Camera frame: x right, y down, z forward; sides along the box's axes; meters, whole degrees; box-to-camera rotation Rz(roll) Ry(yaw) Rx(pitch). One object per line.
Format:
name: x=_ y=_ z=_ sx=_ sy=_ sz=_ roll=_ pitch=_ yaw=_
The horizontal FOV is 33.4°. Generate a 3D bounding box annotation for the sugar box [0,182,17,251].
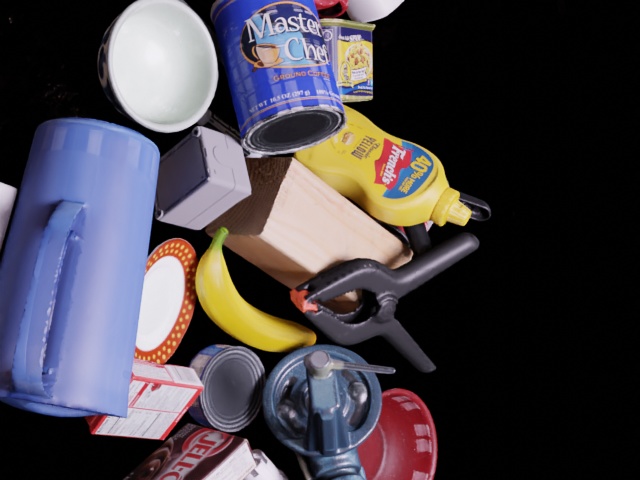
sugar box: x=-0.312 y=0.028 z=0.849 sx=0.093 sy=0.048 sz=0.176 roll=24 pitch=72 yaw=-41

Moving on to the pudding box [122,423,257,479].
pudding box: x=-0.128 y=0.225 z=1.005 sx=0.113 sy=0.090 sz=0.039 roll=-41 pitch=119 yaw=-36

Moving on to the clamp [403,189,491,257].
clamp: x=0.107 y=-0.057 z=1.190 sx=0.120 sy=0.039 sz=0.171 roll=-20 pitch=63 yaw=-38

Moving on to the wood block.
wood block: x=-0.008 y=0.002 z=1.117 sx=0.205 sy=0.091 sz=0.090 roll=36 pitch=68 yaw=-40

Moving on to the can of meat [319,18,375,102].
can of meat: x=0.018 y=-0.192 z=1.151 sx=0.101 sy=0.058 sz=0.084 roll=-11 pitch=101 yaw=-58

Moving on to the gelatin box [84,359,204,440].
gelatin box: x=-0.163 y=0.147 z=0.984 sx=0.089 sy=0.030 sz=0.073 roll=17 pitch=118 yaw=-45

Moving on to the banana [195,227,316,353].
banana: x=-0.072 y=0.070 z=1.078 sx=0.069 sy=0.037 sz=0.197 roll=-33 pitch=133 yaw=4

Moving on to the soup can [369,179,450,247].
soup can: x=0.100 y=-0.034 z=1.238 sx=0.068 sy=0.069 sz=0.102 roll=54 pitch=56 yaw=-31

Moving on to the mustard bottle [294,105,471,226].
mustard bottle: x=0.073 y=-0.067 z=1.131 sx=0.096 sy=0.192 sz=0.058 roll=-51 pitch=163 yaw=-32

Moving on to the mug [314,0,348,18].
mug: x=-0.016 y=-0.269 z=1.106 sx=0.117 sy=0.082 sz=0.093 roll=39 pitch=64 yaw=-38

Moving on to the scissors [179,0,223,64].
scissors: x=-0.093 y=-0.165 z=1.079 sx=0.201 sy=0.016 sz=0.096 roll=28 pitch=70 yaw=-42

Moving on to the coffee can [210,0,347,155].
coffee can: x=-0.040 y=-0.166 z=1.021 sx=0.102 sy=0.103 sz=0.140 roll=1 pitch=68 yaw=-45

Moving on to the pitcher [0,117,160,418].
pitcher: x=-0.206 y=0.024 z=0.888 sx=0.144 sy=0.149 sz=0.243 roll=19 pitch=74 yaw=-44

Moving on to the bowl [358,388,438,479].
bowl: x=0.064 y=0.248 z=1.220 sx=0.161 sy=0.055 sz=0.162 roll=-1 pitch=92 yaw=-45

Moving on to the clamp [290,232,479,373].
clamp: x=0.068 y=0.055 z=1.093 sx=0.209 sy=0.036 sz=0.165 roll=11 pitch=107 yaw=-36

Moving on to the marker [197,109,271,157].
marker: x=-0.086 y=-0.101 z=1.086 sx=0.121 sy=0.020 sz=0.020 roll=35 pitch=67 yaw=-39

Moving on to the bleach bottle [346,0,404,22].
bleach bottle: x=0.017 y=-0.365 z=1.151 sx=0.102 sy=0.068 sz=0.250 roll=-51 pitch=122 yaw=-32

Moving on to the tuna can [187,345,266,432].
tuna can: x=-0.096 y=0.148 z=1.073 sx=0.085 sy=0.034 sz=0.086 roll=-2 pitch=92 yaw=-45
